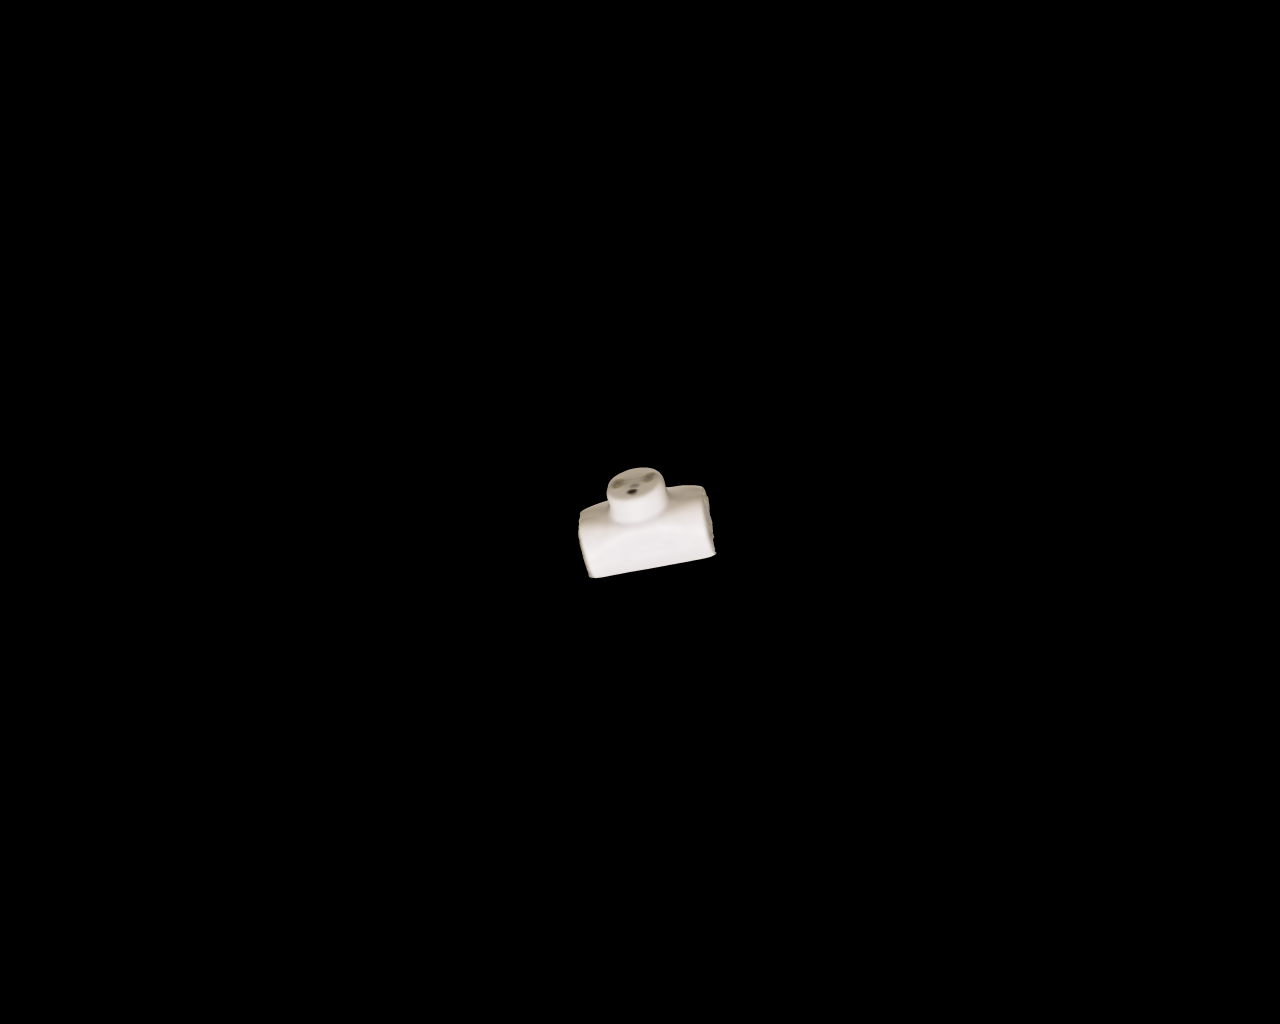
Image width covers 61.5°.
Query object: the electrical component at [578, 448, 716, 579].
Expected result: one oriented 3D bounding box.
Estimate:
[{"bbox_3d":[0.001,-0.003,0.650,0.077,0.079,0.044,-11,30,7],"label":"electrical component"}]
